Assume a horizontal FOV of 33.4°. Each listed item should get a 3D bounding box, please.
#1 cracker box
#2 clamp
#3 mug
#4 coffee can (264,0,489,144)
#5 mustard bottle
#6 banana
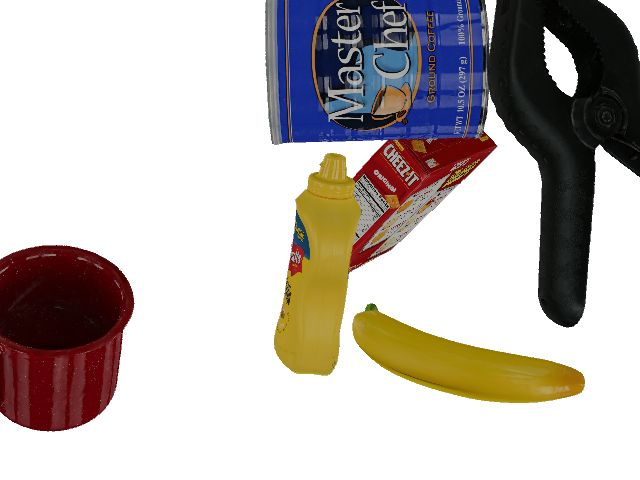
[{"bbox_3d":[0.083,-0.052,1.247,0.163,0.072,0.214,-25,-18,-51],"label":"cracker box"},{"bbox_3d":[0.123,-0.047,0.512,0.120,0.171,0.039,-36,6,-24],"label":"clamp"},{"bbox_3d":[-0.173,0.068,0.653,0.093,0.082,0.117,37,46,25],"label":"mug"},{"bbox_3d":[0.036,-0.117,0.715,0.140,0.103,0.103,-2,0,0],"label":"coffee can"},{"bbox_3d":[0.000,0.016,0.949,0.058,0.192,0.096,6,19,-9],"label":"mustard bottle"},{"bbox_3d":[0.092,0.083,0.785,0.198,0.037,0.069,19,37,37],"label":"banana"}]
